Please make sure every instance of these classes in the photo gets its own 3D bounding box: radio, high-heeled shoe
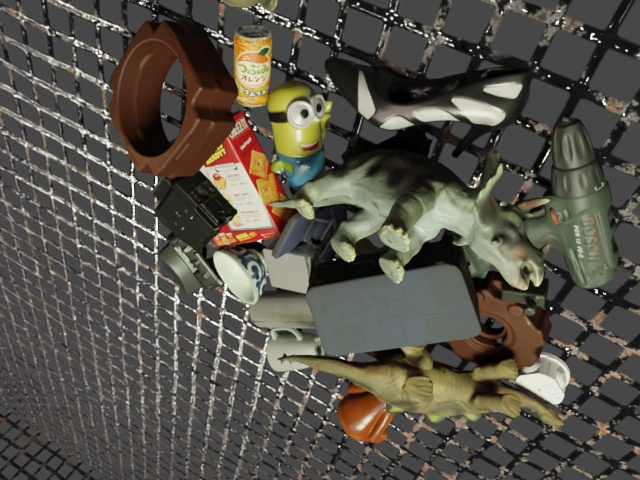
[{"bbox_3d":[0.101,0.084,0.764,0.230,0.073,0.131,-12,118,18],"label":"radio"},{"bbox_3d":[0.130,-0.203,0.674,0.249,0.086,0.145,32,132,1],"label":"high-heeled shoe"}]

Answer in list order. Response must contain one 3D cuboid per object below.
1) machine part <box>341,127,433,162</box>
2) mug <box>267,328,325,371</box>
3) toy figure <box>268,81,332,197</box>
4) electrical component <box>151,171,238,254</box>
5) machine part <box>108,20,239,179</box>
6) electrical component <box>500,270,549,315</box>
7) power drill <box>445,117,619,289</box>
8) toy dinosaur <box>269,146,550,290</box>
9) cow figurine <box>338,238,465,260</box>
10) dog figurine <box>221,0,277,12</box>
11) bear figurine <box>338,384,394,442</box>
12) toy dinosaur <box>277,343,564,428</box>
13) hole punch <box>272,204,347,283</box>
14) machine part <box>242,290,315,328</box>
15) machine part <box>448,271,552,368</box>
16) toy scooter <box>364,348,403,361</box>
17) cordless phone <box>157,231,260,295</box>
[{"bbox_3d":[0.097,-0.122,0.786,0.139,0.039,0.084,-20,106,42],"label":"machine part"},{"bbox_3d":[-0.050,0.219,1.119,0.107,0.081,0.109,-9,113,25],"label":"mug"},{"bbox_3d":[-0.036,-0.150,0.819,0.089,0.082,0.179,16,133,21],"label":"toy figure"},{"bbox_3d":[-0.225,-0.056,0.928,0.134,0.058,0.115,46,133,-4],"label":"electrical component"},{"bbox_3d":[-0.229,-0.213,0.832,0.201,0.087,0.201,-41,72,34],"label":"machine part"},{"bbox_3d":[0.291,0.071,0.768,0.063,0.094,0.021,6,128,27],"label":"electrical component"},{"bbox_3d":[0.278,-0.033,0.718,0.207,0.086,0.231,-19,112,33],"label":"power drill"},{"bbox_3d":[0.098,-0.060,0.708,0.405,0.192,0.131,29,152,44],"label":"toy dinosaur"},{"bbox_3d":[0.120,0.043,0.835,0.195,0.127,0.085,13,126,21],"label":"cow figurine"},{"bbox_3d":[-0.147,-0.343,0.664,0.172,0.190,0.121,42,135,-5],"label":"dog figurine"},{"bbox_3d":[0.133,0.312,1.062,0.196,0.132,0.120,-39,62,16],"label":"bear figurine"},{"bbox_3d":[0.155,0.235,0.884,0.472,0.105,0.198,16,148,6],"label":"toy dinosaur"},{"bbox_3d":[-0.002,-0.003,0.883,0.092,0.116,0.142,37,134,11],"label":"hole punch"},{"bbox_3d":[-0.053,0.134,1.051,0.243,0.079,0.079,-7,119,36],"label":"machine part"},{"bbox_3d":[0.271,0.133,0.857,0.180,0.056,0.179,18,133,21],"label":"machine part"},{"bbox_3d":[0.090,0.179,0.981,0.184,0.075,0.135,32,142,-16],"label":"toy scooter"},{"bbox_3d":[-0.221,0.023,1.085,0.184,0.089,0.146,-24,108,30],"label":"cordless phone"}]
